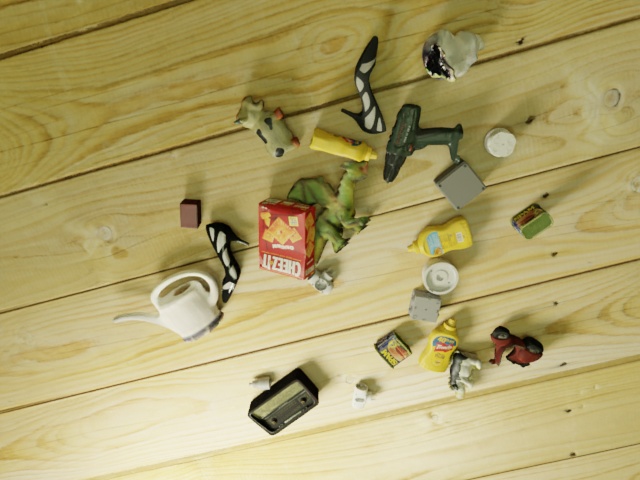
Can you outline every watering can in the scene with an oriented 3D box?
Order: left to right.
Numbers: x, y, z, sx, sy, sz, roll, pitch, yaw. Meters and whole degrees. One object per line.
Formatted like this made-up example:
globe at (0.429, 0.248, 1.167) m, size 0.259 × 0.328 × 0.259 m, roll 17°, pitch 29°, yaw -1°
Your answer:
watering can at (-0.454, 0.229, 1.617) m, size 0.346 × 0.105 × 0.222 m, roll -31°, pitch 108°, yaw 8°

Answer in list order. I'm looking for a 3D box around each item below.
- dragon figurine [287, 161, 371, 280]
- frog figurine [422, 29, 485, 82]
dragon figurine at (0.005, -0.077, 1.532) m, size 0.406 × 0.123 × 0.243 m, roll -41°, pitch 87°, yaw 19°
frog figurine at (0.355, -0.507, 1.379) m, size 0.161 × 0.121 × 0.137 m, roll -44°, pitch 98°, yaw -23°
